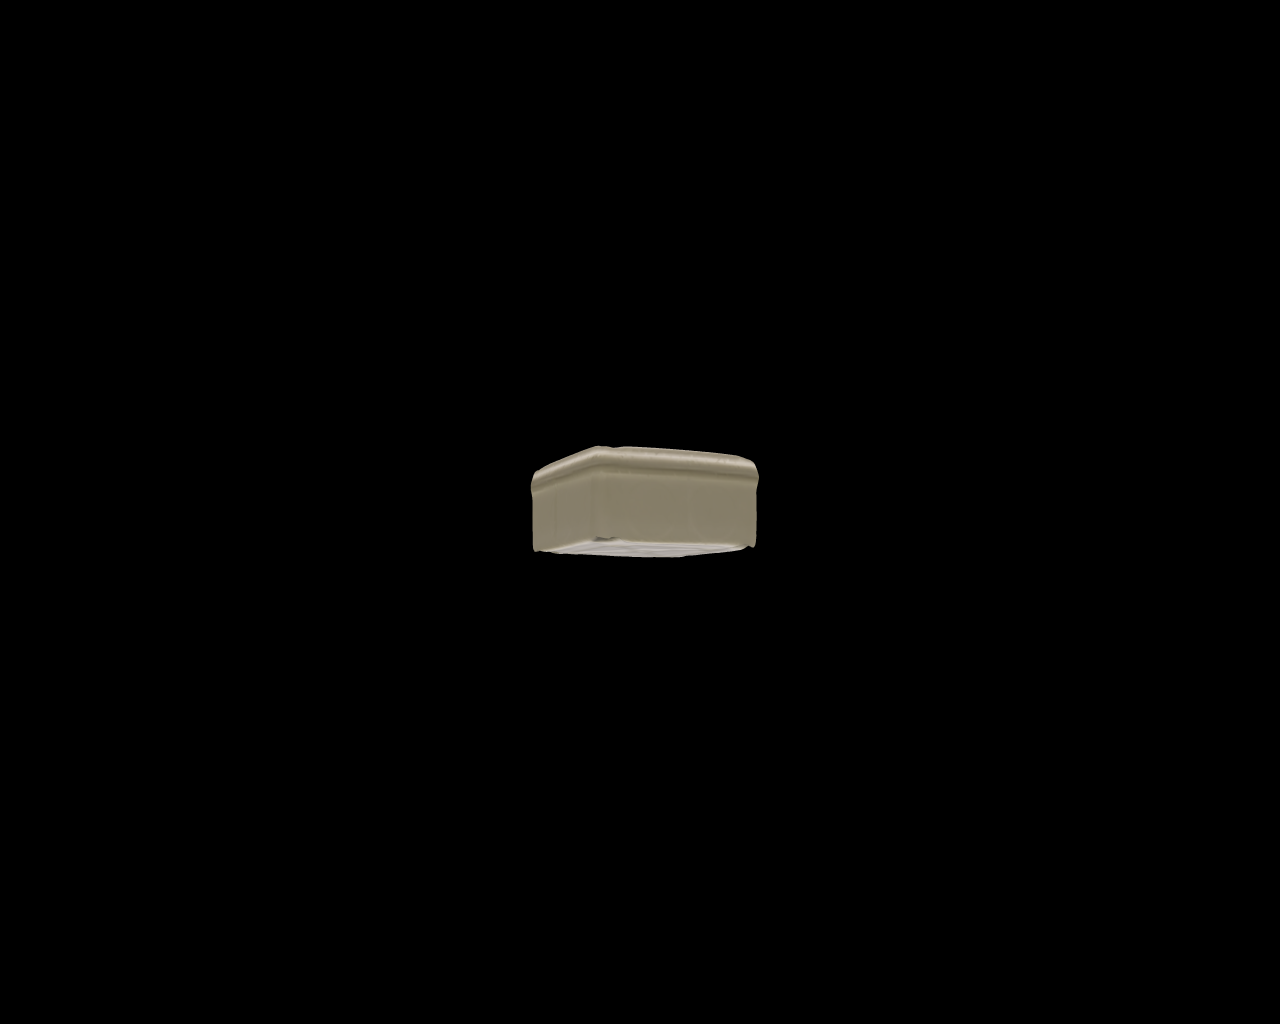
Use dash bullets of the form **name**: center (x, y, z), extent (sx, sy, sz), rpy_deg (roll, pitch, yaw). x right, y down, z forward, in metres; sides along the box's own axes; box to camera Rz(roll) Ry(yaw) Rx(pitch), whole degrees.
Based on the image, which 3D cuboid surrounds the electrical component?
- **electrical component**: center (0.001, -0.003, 0.650), extent (0.109, 0.056, 0.108), rpy_deg (4, -8, -27)
